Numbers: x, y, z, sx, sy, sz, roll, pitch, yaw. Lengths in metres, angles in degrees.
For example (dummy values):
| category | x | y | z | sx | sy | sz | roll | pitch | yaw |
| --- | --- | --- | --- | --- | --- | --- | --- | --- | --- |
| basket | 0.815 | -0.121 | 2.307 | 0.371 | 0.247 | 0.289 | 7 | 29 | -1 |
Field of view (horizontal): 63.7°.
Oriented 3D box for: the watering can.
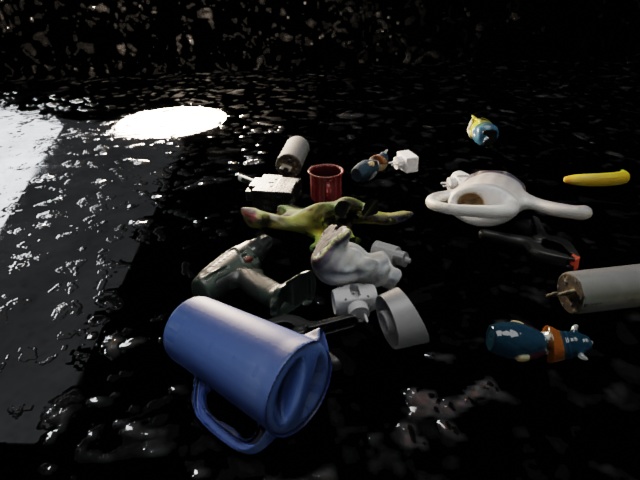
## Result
| category | x | y | z | sx | sy | sz | roll | pitch | yaw |
| --- | --- | --- | --- | --- | --- | --- | --- | --- | --- |
| watering can | 0.420 | -0.088 | 1.165 | 0.348 | 0.102 | 0.227 | 5 | 21 | 26 |

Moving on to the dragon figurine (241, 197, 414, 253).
| category | x | y | z | sx | sy | sz | roll | pitch | yaw |
| --- | --- | --- | --- | --- | --- | --- | --- | --- | --- |
| dragon figurine | 0.004 | -0.059 | 1.182 | 0.412 | 0.121 | 0.244 | -6 | 19 | -43 |

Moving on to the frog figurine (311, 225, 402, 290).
| category | x | y | z | sx | sy | sz | roll | pitch | yaw |
| --- | --- | --- | --- | --- | --- | --- | --- | --- | --- |
| frog figurine | 0.066 | 0.054 | 0.970 | 0.158 | 0.125 | 0.136 | 43 | -30 | -13 |
